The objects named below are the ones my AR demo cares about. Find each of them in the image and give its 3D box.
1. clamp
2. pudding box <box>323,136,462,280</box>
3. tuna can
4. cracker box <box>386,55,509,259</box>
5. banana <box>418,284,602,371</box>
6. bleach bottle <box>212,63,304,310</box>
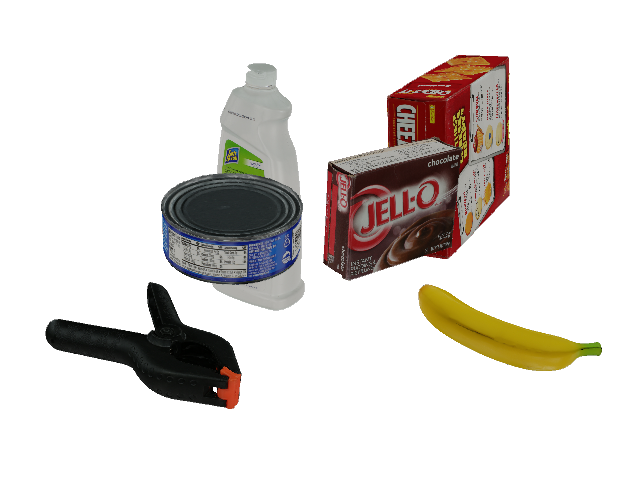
[{"bbox_3d":[-0.123,0.083,0.867,0.172,0.039,0.120,22,36,26],"label":"clamp"},{"bbox_3d":[0.057,-0.027,0.846,0.113,0.090,0.039,-18,34,-34],"label":"pudding box"},{"bbox_3d":[-0.054,-0.008,0.651,0.086,0.034,0.086,2,29,-1],"label":"tuna can"},{"bbox_3d":[0.138,-0.095,1.123,0.072,0.164,0.213,6,22,25],"label":"cracker box"},{"bbox_3d":[0.157,0.084,0.993,0.198,0.037,0.069,21,15,37],"label":"banana"},{"bbox_3d":[-0.061,-0.058,1.117,0.103,0.251,0.068,17,27,25],"label":"bleach bottle"}]
